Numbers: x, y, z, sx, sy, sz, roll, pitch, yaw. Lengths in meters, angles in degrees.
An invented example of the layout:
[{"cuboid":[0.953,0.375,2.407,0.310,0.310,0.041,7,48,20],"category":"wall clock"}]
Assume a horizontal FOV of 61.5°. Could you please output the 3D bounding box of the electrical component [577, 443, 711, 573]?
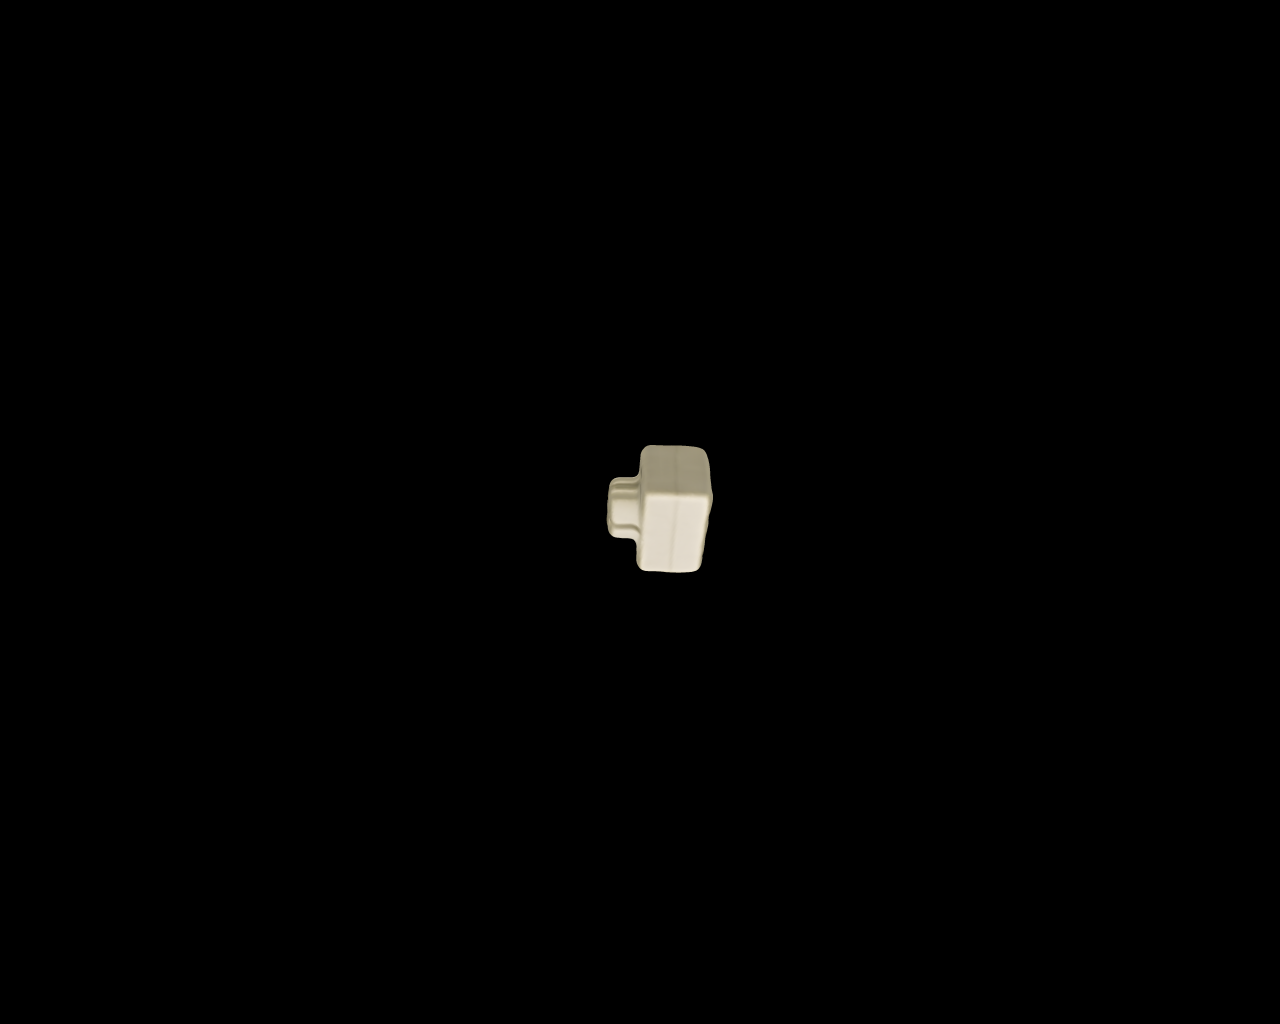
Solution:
[{"cuboid":[0.001,-0.003,0.650,0.077,0.065,0.047,2,43,-2],"category":"electrical component"}]
